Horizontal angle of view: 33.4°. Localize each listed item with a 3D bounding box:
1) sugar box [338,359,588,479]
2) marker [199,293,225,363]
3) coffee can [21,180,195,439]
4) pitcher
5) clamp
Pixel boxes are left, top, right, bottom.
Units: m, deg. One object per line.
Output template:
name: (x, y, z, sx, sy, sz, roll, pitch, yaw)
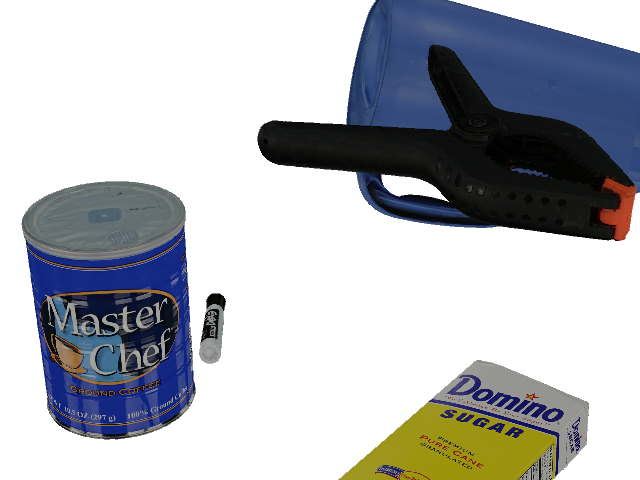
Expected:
sugar box: (0.093, 0.149, 0.705, 0.093, 0.048, 0.175, 20, 41, 36)
marker: (-0.098, 0.078, 0.980, 0.020, 0.020, 0.121, 0, 20, -3)
coffee can: (-0.137, 0.045, 0.709, 0.103, 0.140, 0.103, 0, 27, 0)
pitcher: (0.144, -0.097, 0.822, 0.242, 0.145, 0.149, 10, -46, -9)
clamp: (0.078, -0.050, 0.606, 0.164, 0.036, 0.210, -26, 41, -28)
